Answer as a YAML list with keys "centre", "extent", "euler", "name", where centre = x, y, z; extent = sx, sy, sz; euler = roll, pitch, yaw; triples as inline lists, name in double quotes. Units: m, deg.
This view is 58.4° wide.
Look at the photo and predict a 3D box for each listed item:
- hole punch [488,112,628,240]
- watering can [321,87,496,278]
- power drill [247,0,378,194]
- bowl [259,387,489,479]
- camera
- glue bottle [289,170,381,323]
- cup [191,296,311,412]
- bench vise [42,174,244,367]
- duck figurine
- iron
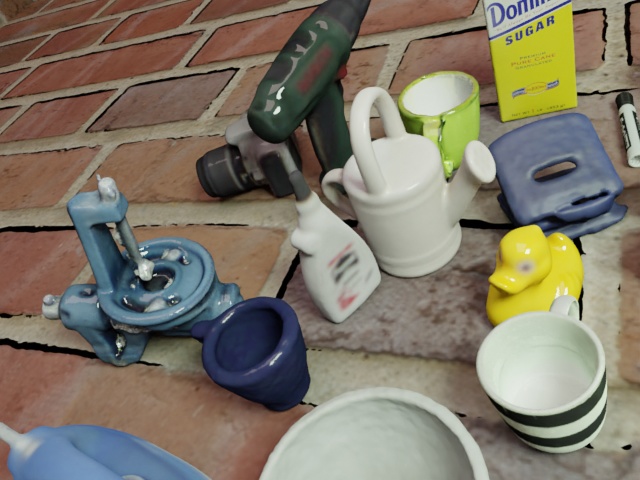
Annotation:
- centre: [0.231, -0.059, 0.561]
  extent: [0.108, 0.091, 0.101]
  euler: [-20, 40, 8]
  name: "hole punch"
- centre: [0.080, -0.063, 0.565]
  extent: [0.172, 0.195, 0.101]
  euler: [-15, 41, 13]
  name: "watering can"
- centre: [0.016, -0.172, 0.704]
  extent: [0.075, 0.209, 0.230]
  euler: [17, 56, 39]
  name: "power drill"
- centre: [0.042, 0.194, 0.404]
  extent: [0.167, 0.075, 0.167]
  euler: [-15, 41, 14]
  name: "bowl"
- centre: [-0.103, -0.125, 0.801]
  extent: [0.136, 0.101, 0.143]
  euler: [-18, 41, 10]
  name: "camera"
- centre: [0.005, 0.002, 0.552]
  extent: [0.037, 0.174, 0.078]
  euler: [22, 60, 42]
  name: "glue bottle"
- centre: [-0.059, 0.112, 0.529]
  extent: [0.117, 0.095, 0.092]
  euler: [5, 49, 32]
  name: "cup"
- centre: [-0.209, 0.044, 0.584]
  extent: [0.207, 0.220, 0.121]
  euler: [-25, 40, 1]
  name: "bench vise"
- centre: [0.185, 0.023, 0.502]
  extent: [0.105, 0.086, 0.077]
  euler: [-42, 42, -18]
  name: "duck figurine"
- centre: [-0.145, 0.208, 0.436]
  extent: [0.257, 0.142, 0.119]
  euler: [8, 51, 34]
  name: "iron"
